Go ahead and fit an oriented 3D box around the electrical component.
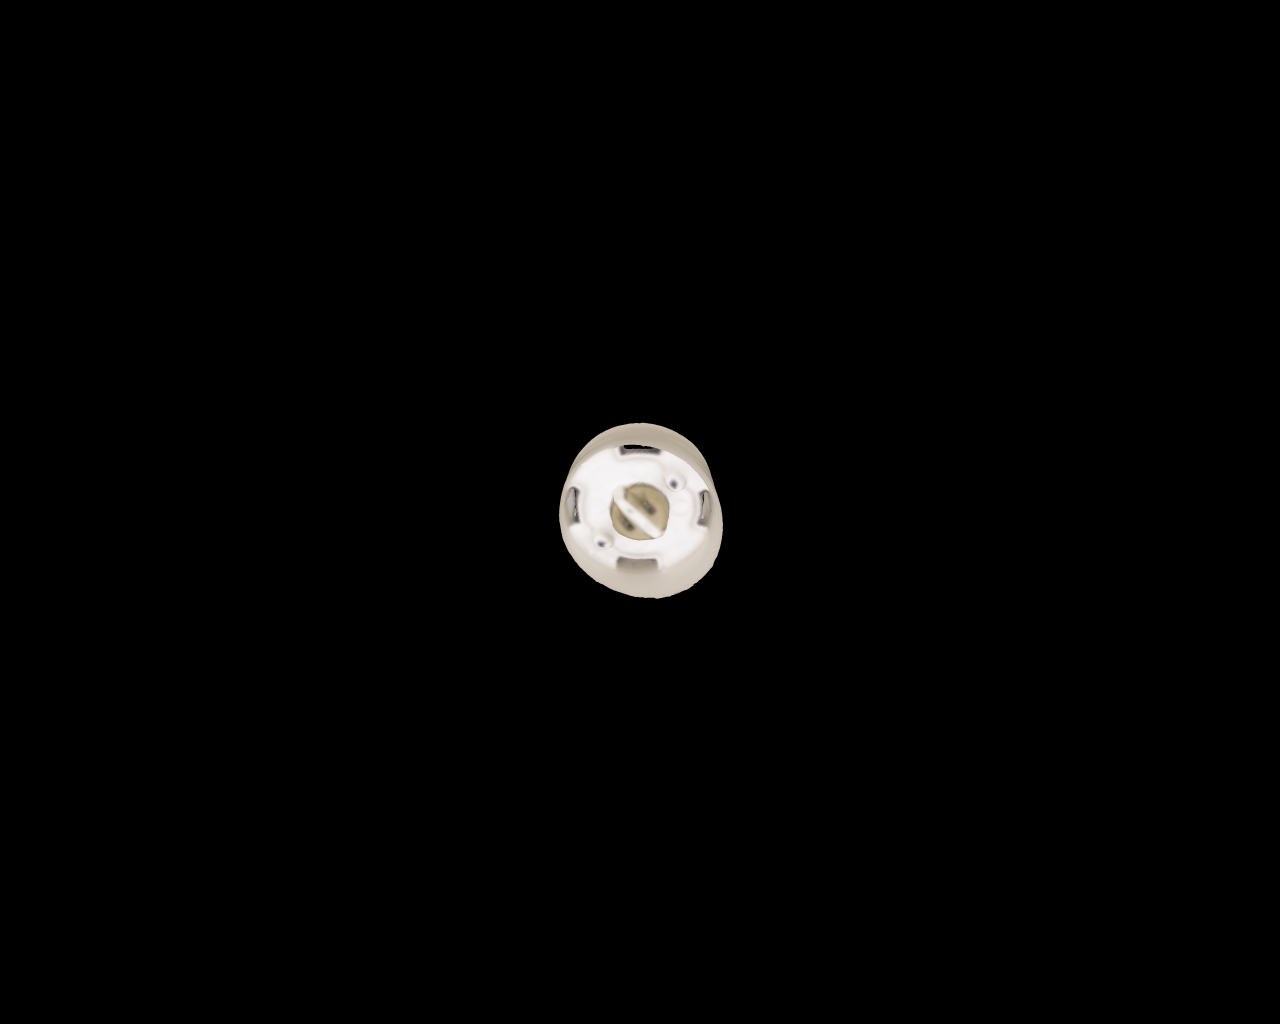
[{"bbox_3d":[0.001,-0.003,0.650,0.099,0.099,0.064,0,30,0],"label":"electrical component"}]
